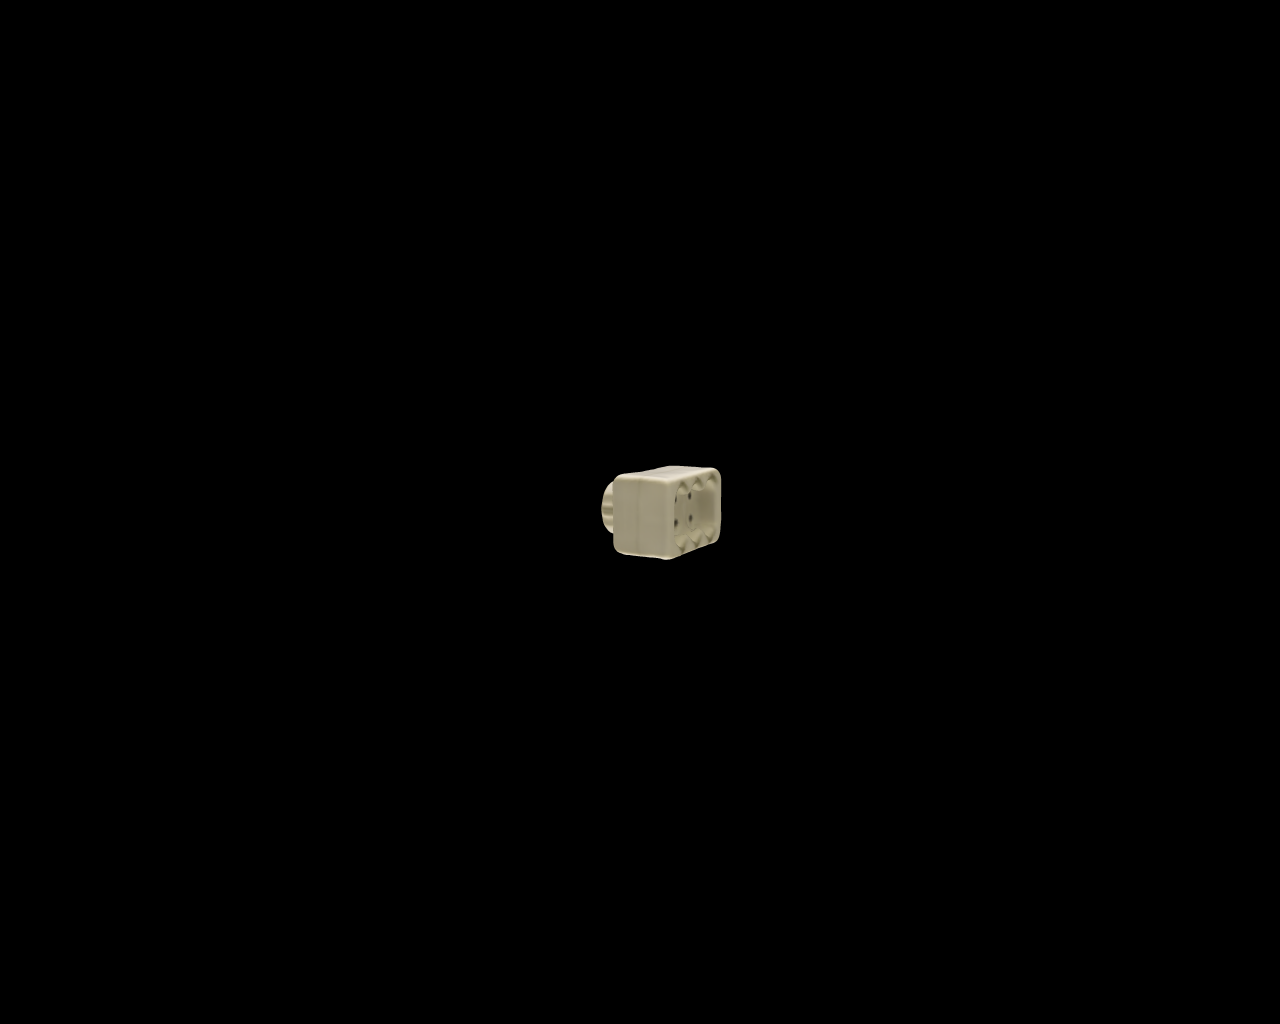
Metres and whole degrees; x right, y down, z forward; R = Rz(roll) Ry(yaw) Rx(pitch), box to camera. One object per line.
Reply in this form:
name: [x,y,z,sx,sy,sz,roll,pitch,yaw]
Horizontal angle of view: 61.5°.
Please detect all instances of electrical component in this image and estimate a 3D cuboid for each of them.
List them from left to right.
electrical component: [0.001,-0.003,0.650,0.077,0.047,0.066,6,11,31]
